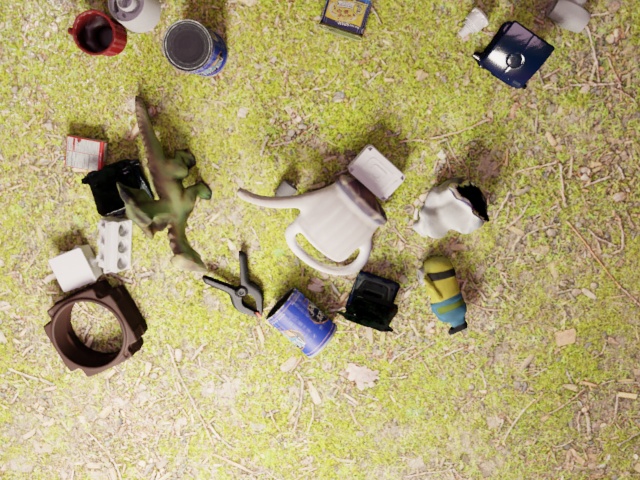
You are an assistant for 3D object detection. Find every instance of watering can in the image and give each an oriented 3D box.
[{"bbox_3d":[0.004,-0.058,1.151,0.223,0.106,0.344,-44,115,12],"label":"watering can"}]

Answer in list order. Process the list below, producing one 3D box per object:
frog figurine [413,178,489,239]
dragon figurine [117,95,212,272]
[{"bbox_3d":[0.294,-0.061,1.171,0.137,0.125,0.156,32,139,-13],"label":"frog figurine"},{"bbox_3d":[-0.349,-0.112,1.108,0.121,0.246,0.407,-25,102,13],"label":"dragon figurine"}]
